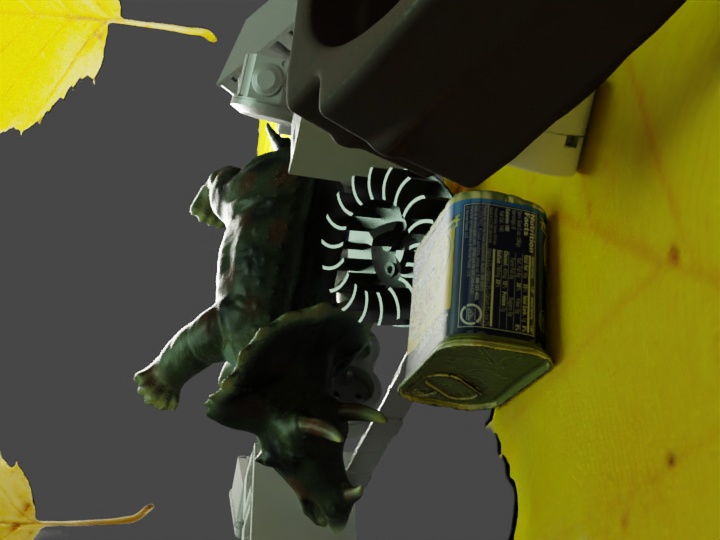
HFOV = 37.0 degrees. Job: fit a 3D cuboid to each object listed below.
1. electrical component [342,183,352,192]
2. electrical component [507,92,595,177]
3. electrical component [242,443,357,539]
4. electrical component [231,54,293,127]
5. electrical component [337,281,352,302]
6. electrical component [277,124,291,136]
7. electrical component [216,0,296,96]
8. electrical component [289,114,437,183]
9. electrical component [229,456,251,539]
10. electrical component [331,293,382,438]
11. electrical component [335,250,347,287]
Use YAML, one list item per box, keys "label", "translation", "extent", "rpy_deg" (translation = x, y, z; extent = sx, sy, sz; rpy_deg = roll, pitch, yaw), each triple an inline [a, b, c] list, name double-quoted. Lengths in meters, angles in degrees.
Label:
- label: "electrical component"
  translation: [-0.002, -0.124, 0.954]
  extent: [0.089, 0.062, 0.150]
  rpy_deg: [-102, 22, -60]
- label: "electrical component"
  translation: [0.081, -0.074, 0.504]
  extent: [0.055, 0.055, 0.047]
  rpy_deg: [-113, 36, -70]
- label: "electrical component"
  translation: [-0.052, 0.229, 0.903]
  extent: [0.061, 0.089, 0.150]
  rpy_deg: [108, 165, -46]
- label: "electrical component"
  translation: [-0.071, -0.157, 0.949]
  extent: [0.080, 0.080, 0.051]
  rpy_deg: [-152, 75, -79]
- label: "electrical component"
  translation: [0.009, 0.005, 0.852]
  extent: [0.066, 0.048, 0.055]
  rpy_deg: [-107, 34, -66]
- label: "electrical component"
  translation: [-0.051, -0.178, 1.156]
  extent: [0.061, 0.096, 0.061]
  rpy_deg: [-99, 22, -57]
- label: "electrical component"
  translation: [-0.052, -0.243, 1.074]
  extent: [0.186, 0.060, 0.105]
  rpy_deg: [-27, 36, 43]
- label: "electrical component"
  translation: [0.019, -0.149, 0.740]
  extent: [0.060, 0.105, 0.186]
  rpy_deg: [-94, 15, -46]
- label: "electrical component"
  translation: [-0.099, 0.249, 1.168]
  extent: [0.113, 0.078, 0.057]
  rpy_deg: [-141, 62, -78]
- label: "electrical component"
  translation: [-0.017, 0.085, 0.913]
  extent: [0.073, 0.052, 0.138]
  rpy_deg: [108, 165, -44]
- label: "electrical component"
  translation: [0.000, 0.000, 0.900]
  extent: [0.040, 0.046, 0.040]
  rpy_deg: [-173, 90, -79]
